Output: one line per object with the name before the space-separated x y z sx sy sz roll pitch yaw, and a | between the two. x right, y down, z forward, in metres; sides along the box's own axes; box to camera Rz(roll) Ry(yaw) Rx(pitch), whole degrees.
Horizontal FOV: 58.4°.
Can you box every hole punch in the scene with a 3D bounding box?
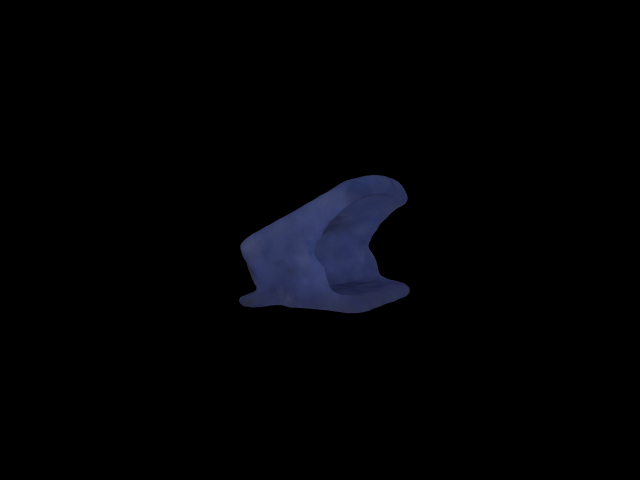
hole punch | 0.004 0.001 0.400 0.100 0.091 0.109 2 4 27
